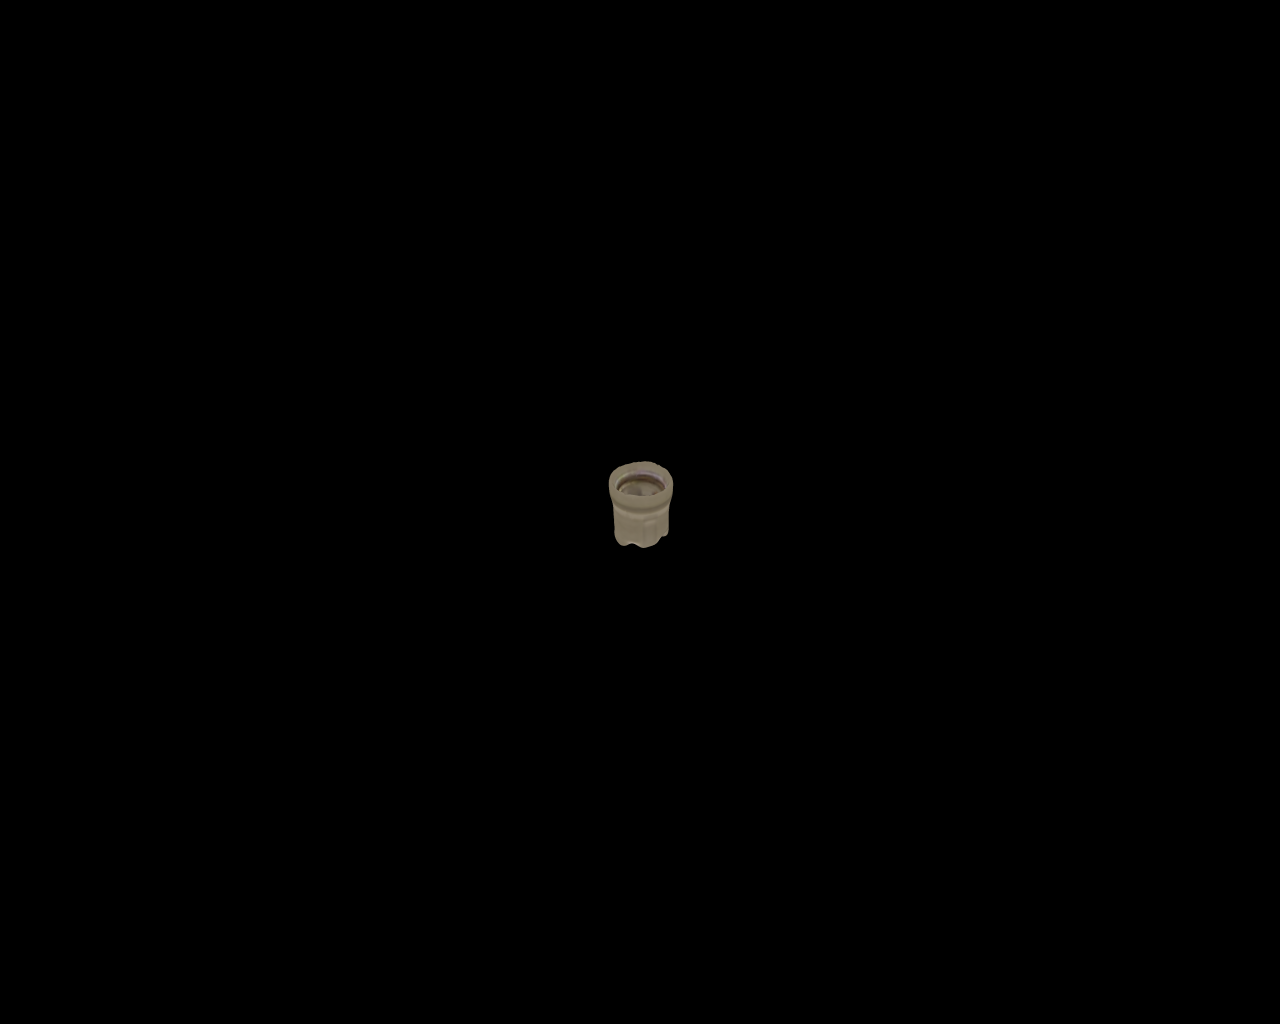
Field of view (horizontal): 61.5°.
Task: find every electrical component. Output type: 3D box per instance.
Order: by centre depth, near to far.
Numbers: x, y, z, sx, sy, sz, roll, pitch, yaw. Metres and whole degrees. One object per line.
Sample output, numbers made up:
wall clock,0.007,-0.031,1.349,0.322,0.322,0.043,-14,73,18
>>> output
electrical component,0.001,-0.003,0.650,0.040,0.046,0.040,0,38,0
